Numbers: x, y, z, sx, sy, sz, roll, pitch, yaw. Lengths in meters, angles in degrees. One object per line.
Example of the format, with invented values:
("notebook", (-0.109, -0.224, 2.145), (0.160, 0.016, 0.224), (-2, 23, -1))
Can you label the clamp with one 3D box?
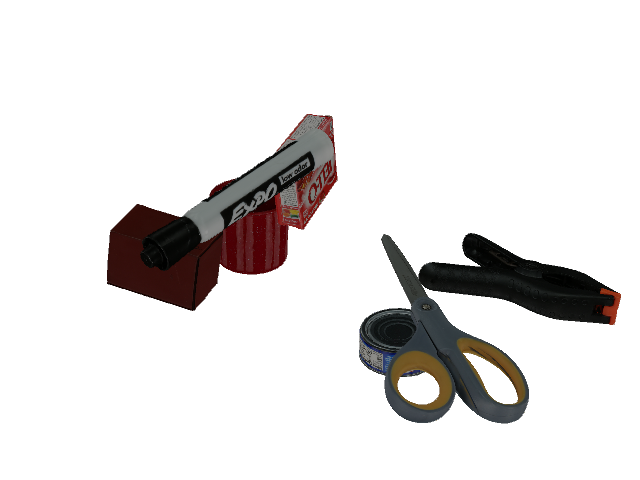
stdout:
("clamp", (0.183, 0.033, 0.960), (0.171, 0.039, 0.120), (16, 29, 15))

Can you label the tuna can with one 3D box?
("tuna can", (0.084, 0.108, 1.145), (0.086, 0.034, 0.086), (-1, 29, 0))

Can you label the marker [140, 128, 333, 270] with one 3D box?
("marker", (-0.040, -0.021, 0.526), (0.120, 0.020, 0.020), (-36, 22, -33))

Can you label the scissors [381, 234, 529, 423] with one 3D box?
("scissors", (0.057, 0.057, 0.707), (0.096, 0.016, 0.202), (-15, 37, -25))

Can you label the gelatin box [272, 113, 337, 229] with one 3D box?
("gelatin box", (-0.013, -0.066, 0.998), (0.030, 0.073, 0.089), (11, 39, 21))

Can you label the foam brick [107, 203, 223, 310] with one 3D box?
("foam brick", (-0.124, 0.013, 0.851), (0.078, 0.051, 0.053), (17, 31, 12))

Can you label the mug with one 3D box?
("mug", (-0.089, -0.013, 1.194), (0.117, 0.081, 0.093), (-7, 30, -16))
